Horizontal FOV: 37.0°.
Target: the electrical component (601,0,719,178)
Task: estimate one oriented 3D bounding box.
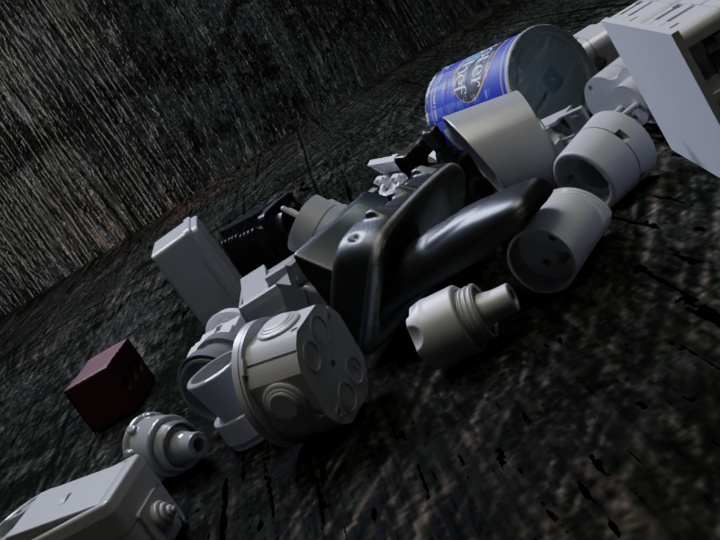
[{"bbox_3d":[0.218,-0.120,0.660,0.060,0.105,0.186,-31,13,9],"label":"electrical component"}]

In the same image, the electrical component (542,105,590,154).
[{"bbox_3d":[0.154,-0.096,0.878,0.081,0.042,0.063,-22,19,42],"label":"electrical component"}]

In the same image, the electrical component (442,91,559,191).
[{"bbox_3d":[0.111,-0.083,0.802,0.064,0.099,0.099,-26,13,4],"label":"electrical component"}]

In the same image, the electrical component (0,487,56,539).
[{"bbox_3d":[-0.204,0.177,0.697,0.055,0.047,0.055,-31,12,8],"label":"electrical component"}]

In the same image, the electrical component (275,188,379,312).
[{"bbox_3d":[0.000,0.000,0.832,0.063,0.078,0.121,6,35,36],"label":"electrical component"}]

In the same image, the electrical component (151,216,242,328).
[{"bbox_3d":[-0.162,0.006,1.112,0.056,0.108,0.108,-36,12,-2],"label":"electrical component"}]

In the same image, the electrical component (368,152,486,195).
[{"bbox_3d":[0.056,-0.067,0.943,0.063,0.079,0.121,-65,18,-7],"label":"electrical component"}]

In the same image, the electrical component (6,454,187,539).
[{"bbox_3d":[-0.152,0.152,0.632,0.096,0.061,0.061,-29,13,15],"label":"electrical component"}]

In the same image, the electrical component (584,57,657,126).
[{"bbox_3d":[0.222,-0.137,0.841,0.074,0.052,0.138,-37,13,-21],"label":"electrical component"}]

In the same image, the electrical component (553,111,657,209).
[{"bbox_3d":[0.165,-0.072,0.732,0.047,0.055,0.055,-43,16,-26],"label":"electrical component"}]

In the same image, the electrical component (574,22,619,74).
[{"bbox_3d":[0.242,-0.218,1.101,0.059,0.053,0.095,-31,12,7],"label":"electrical component"}]

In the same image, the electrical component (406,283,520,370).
[{"bbox_3d":[0.062,0.028,0.624,0.062,0.043,0.043,-27,14,20],"label":"electrical component"}]

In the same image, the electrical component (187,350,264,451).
[{"bbox_3d":[-0.083,0.088,0.723,0.045,0.055,0.045,-31,12,8],"label":"electrical component"}]

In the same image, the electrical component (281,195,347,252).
[{"bbox_3d":[-0.035,-0.038,0.938,0.052,0.074,0.138,-63,-14,5],"label":"electrical component"}]

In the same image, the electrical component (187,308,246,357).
[{"bbox_3d":[-0.112,0.064,0.913,0.066,0.048,0.055,-28,20,22],"label":"electrical component"}]

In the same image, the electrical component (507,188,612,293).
[{"bbox_3d":[0.126,-0.024,0.666,0.043,0.043,0.081,-22,16,40],"label":"electrical component"}]

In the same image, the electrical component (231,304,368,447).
[{"bbox_3d":[-0.036,0.063,0.650,0.051,0.080,0.080,-20,17,29],"label":"electrical component"}]

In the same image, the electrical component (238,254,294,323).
[{"bbox_3d":[-0.063,0.027,0.894,0.062,0.061,0.096,-32,12,3],"label":"electrical component"}]

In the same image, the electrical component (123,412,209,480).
[{"bbox_3d":[-0.129,0.121,0.741,0.062,0.048,0.048,-10,25,44],"label":"electrical component"}]
